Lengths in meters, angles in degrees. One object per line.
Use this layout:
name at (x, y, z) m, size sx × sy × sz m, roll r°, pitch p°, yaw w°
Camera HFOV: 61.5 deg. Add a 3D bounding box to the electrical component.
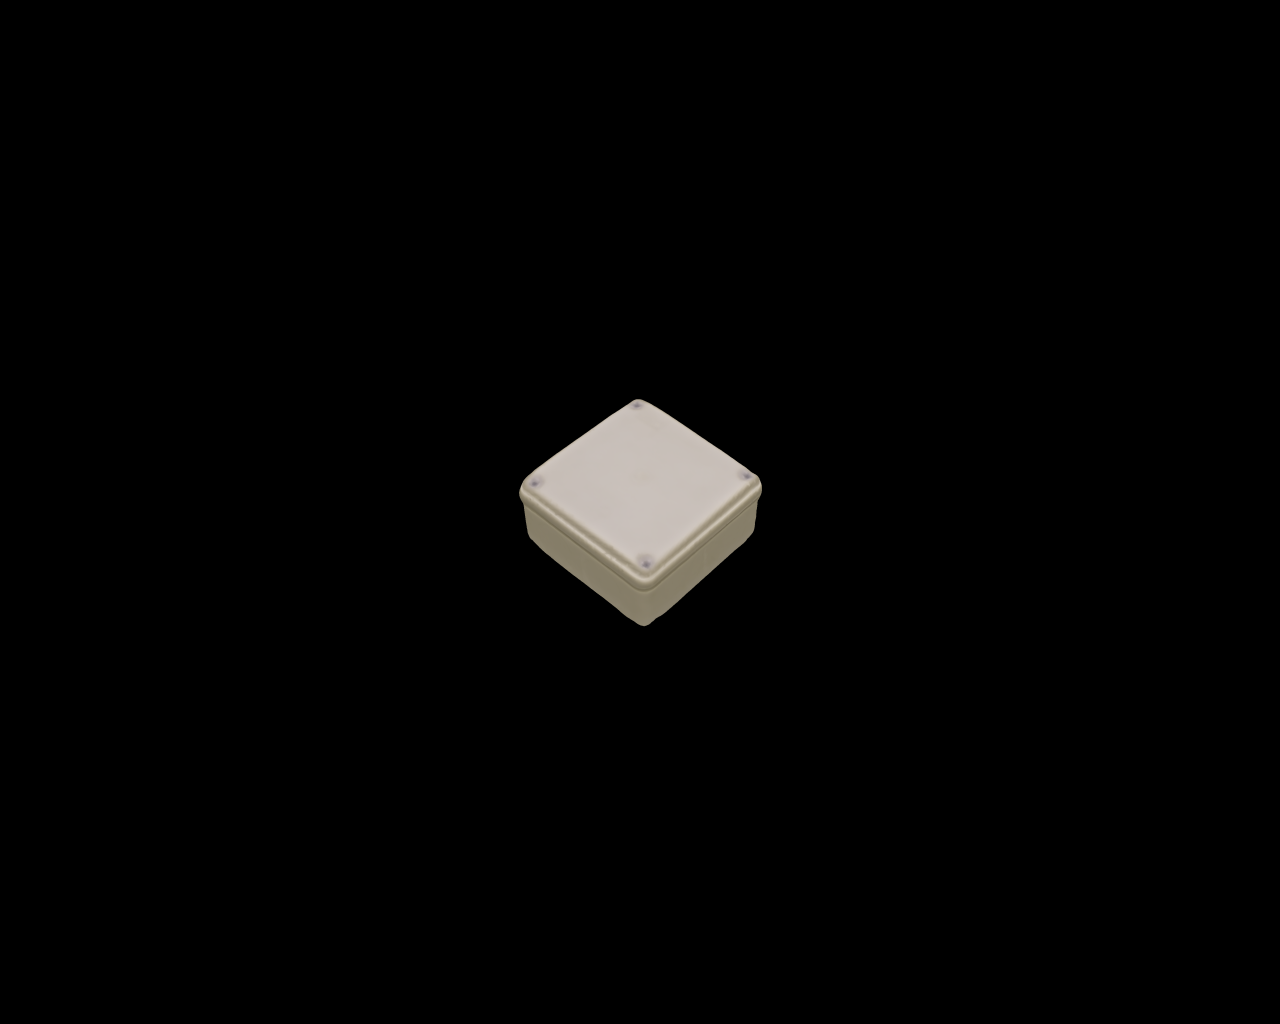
electrical component at (0.001, -0.003, 0.650) m, size 0.109 × 0.056 × 0.109 m, roll 36°, pitch 58°, yaw 27°
